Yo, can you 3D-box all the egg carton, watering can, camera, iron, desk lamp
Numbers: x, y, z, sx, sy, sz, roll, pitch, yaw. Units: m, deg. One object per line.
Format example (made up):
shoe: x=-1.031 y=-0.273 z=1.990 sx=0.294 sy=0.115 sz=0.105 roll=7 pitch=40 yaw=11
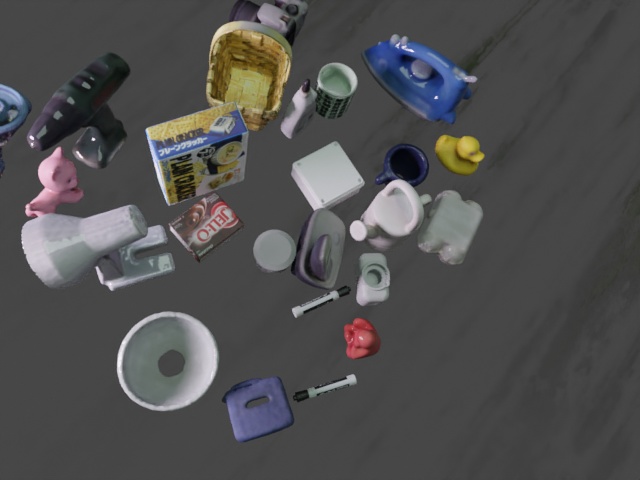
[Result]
egg carton: x=0.263 y=-0.027 z=1.163 sx=0.107 sy=0.069 sz=0.150 roll=28 pitch=71 yaw=-1
watering can: x=0.138 y=-0.045 z=1.080 sx=0.101 sy=0.194 sz=0.173 roll=40 pitch=71 yaw=4
camera: x=-0.112 y=-0.470 z=1.213 sx=0.137 sy=0.100 sz=0.143 roll=27 pitch=71 yaw=-1
iron: x=0.210 y=-0.366 z=1.218 sx=0.258 sy=0.141 sz=0.119 roll=33 pitch=71 yaw=1
desk lamp: x=-0.362 y=0.011 z=0.962 sx=0.203 sy=0.213 sz=0.118 roll=-17 pitch=77 yaw=-15

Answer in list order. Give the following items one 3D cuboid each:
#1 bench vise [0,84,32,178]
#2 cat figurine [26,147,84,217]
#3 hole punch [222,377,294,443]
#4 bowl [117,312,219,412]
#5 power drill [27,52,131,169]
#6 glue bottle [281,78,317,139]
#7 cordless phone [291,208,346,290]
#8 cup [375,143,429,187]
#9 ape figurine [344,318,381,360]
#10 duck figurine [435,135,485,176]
bench vise: x=-0.580 y=-0.202 z=0.984 sx=0.121 sy=0.219 sz=0.207 roll=4 pitch=73 yaw=-9
cat figurine: x=-0.479 y=-0.096 z=1.024 sx=0.067 sy=0.117 sz=0.128 roll=31 pitch=71 yaw=0
hole punch: x=-0.108 y=0.290 z=0.988 sx=0.109 sy=0.091 sz=0.101 roll=-15 pitch=76 yaw=-14
bowl: x=-0.259 y=0.212 z=0.993 sx=0.167 sy=0.074 sz=0.167 roll=3 pitch=73 yaw=-9
power drill: x=-0.415 y=-0.214 z=1.023 sx=0.075 sy=0.208 sz=0.230 roll=27 pitch=71 yaw=-1
glue bottle: x=-0.035 y=-0.267 z=1.127 sx=0.037 sy=0.173 sz=0.078 roll=43 pitch=71 yaw=5
cordless phone: x=0.010 y=0.004 z=1.046 sx=0.094 sy=0.185 sz=0.147 roll=12 pitch=72 yaw=-6
cup: x=0.154 y=-0.130 z=1.161 sx=0.118 sy=0.095 sz=0.091 roll=-30 pitch=80 yaw=-17
ape figurine: x=0.080 y=0.183 z=1.054 sx=0.076 sy=0.092 sz=0.078 roll=33 pitch=71 yaw=1
duck figurine: x=0.300 y=-0.191 z=1.211 sx=0.104 sy=0.086 sz=0.077 roll=38 pitch=71 yaw=3
